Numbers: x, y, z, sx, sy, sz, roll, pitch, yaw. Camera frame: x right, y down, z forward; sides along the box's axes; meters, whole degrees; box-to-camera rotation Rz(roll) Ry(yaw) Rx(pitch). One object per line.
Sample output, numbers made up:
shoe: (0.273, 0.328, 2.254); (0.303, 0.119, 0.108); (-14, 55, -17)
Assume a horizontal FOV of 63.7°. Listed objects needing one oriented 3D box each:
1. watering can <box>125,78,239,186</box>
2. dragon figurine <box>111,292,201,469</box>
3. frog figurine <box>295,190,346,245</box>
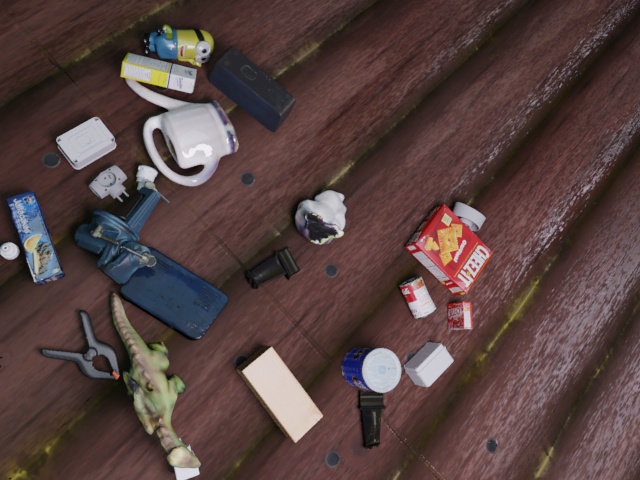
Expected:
watering can: (-0.343, -0.299, 1.304); (0.226, 0.102, 0.351); (-21, 76, -23)
dragon figurine: (-0.364, 0.295, 1.080); (0.123, 0.241, 0.410); (-29, 90, -17)
frog figurine: (0.004, -0.070, 1.384); (0.137, 0.120, 0.163); (17, 37, -7)
